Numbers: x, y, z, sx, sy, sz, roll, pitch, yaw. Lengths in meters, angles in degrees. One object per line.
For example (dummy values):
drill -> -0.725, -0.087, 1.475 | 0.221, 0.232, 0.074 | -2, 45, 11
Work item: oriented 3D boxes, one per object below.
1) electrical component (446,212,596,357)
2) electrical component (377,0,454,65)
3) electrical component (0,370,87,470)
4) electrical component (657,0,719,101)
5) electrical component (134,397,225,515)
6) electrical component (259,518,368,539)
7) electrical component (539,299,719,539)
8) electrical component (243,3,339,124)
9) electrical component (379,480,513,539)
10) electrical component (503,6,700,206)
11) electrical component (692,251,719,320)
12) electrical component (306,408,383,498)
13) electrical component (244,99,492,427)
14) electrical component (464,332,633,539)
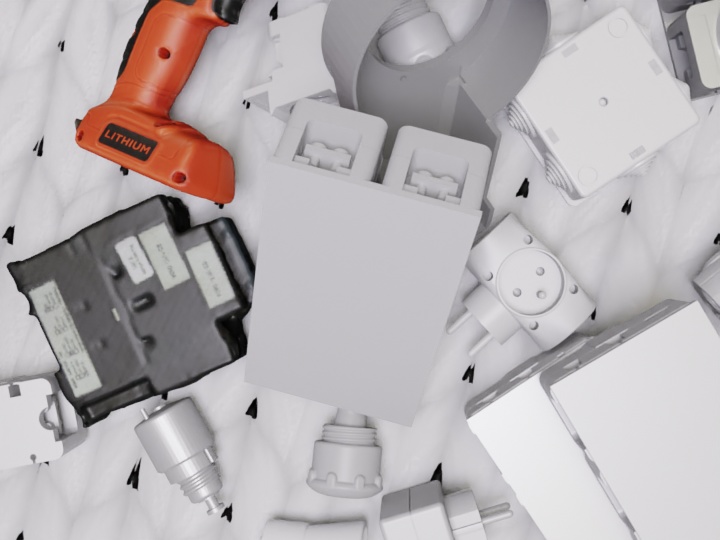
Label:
electrical component -> 0.089, 0.019, 0.657 | 0.079, 0.044, 0.077 | -43, 89, 3
electrical component -> 0.030, -0.146, 0.657 | 0.043, 0.043, 0.062 | -25, 88, 3
electrical component -> -0.222, 0.095, 0.667 | 0.089, 0.056, 0.050 | -11, 91, 3
electrical component -> 0.277, -0.176, 0.637 | 0.186, 0.060, 0.105 | -14, 91, 3
electrical component -> -0.108, 0.116, 0.670 | 0.040, 0.040, 0.078 | -29, 90, 3
electrical component -> -0.030, 0.175, 0.668 | 0.065, 0.044, 0.044 | 4, 91, 7
electrical component -> 0.175, 0.101, 0.583 | 0.089, 0.062, 0.150 | -31, 90, 2
electrical component -> -0.027, -0.123, 0.650 | 0.081, 0.042, 0.063 | -15, 72, 25
electrical component -> 0.055, 0.155, 0.651 | 0.077, 0.066, 0.047 | -17, 90, 3
electrical component -> 0.143, -0.099, 0.650 | 0.100, 0.048, 0.099 | -34, 90, 3
electrical component -> 0.239, 0.017, 0.634 | 0.051, 0.080, 0.080 | -41, 89, 8
electrical component -> -0.007, 0.108, 0.665 | 0.048, 0.048, 0.062 | 5, 84, 2
electrical component -> 0.000, 0.000, 0.601 | 0.105, 0.186, 0.060 | 15, 49, 2
electrical component -> 0.140, 0.123, 0.648 | 0.089, 0.062, 0.150 | -34, 90, 3
